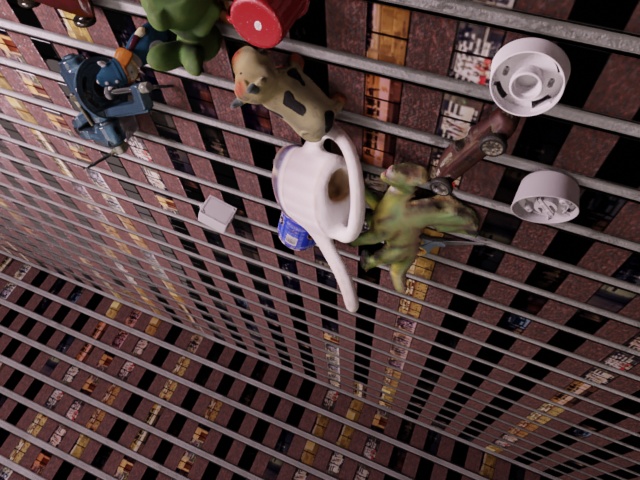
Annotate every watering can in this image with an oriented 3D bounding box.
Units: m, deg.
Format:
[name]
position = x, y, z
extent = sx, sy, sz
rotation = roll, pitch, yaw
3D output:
[watering can]
position = 0.003, -0.049, 0.971
extent = 0.226, 0.105, 0.342
rotation = 25, 122, 49

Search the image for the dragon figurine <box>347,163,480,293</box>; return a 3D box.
[dragon figurine]
position = 0.193, -0.013, 1.024
extent = 0.242, 0.125, 0.403
rotation = -5, 142, 32
